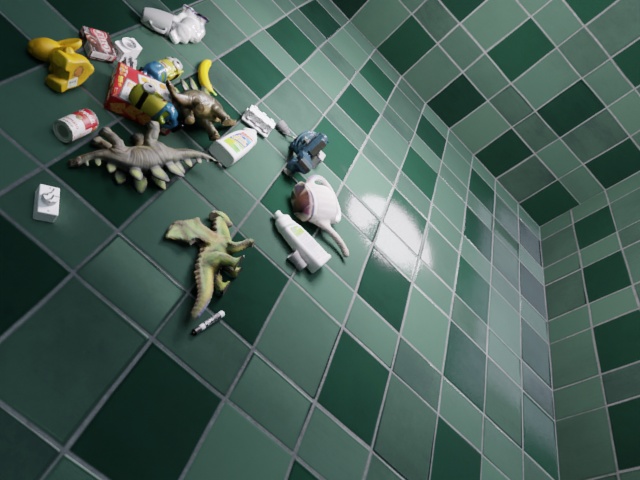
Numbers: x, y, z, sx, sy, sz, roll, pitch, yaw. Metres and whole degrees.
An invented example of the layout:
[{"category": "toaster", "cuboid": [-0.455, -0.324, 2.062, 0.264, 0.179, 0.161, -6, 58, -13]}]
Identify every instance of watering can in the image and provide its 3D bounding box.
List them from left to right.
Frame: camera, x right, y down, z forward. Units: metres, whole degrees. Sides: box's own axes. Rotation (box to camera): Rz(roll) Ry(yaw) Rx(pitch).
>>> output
[{"category": "watering can", "cuboid": [0.006, -0.099, 1.970, 0.224, 0.102, 0.353, 5, 63, -45]}]

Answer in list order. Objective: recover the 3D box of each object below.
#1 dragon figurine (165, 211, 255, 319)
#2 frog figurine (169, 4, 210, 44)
[{"category": "dragon figurine", "cuboid": [-0.345, 0.037, 1.506, 0.243, 0.119, 0.419, 32, 36, 2]}, {"category": "frog figurine", "cuboid": [-0.531, -0.825, 2.030, 0.135, 0.123, 0.161, 36, 74, -34]}]
